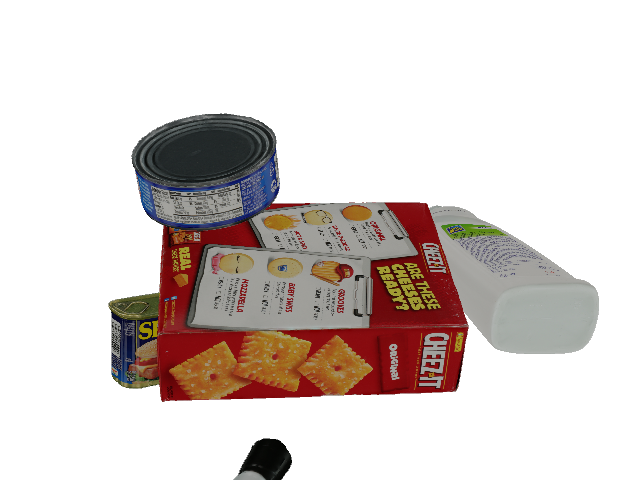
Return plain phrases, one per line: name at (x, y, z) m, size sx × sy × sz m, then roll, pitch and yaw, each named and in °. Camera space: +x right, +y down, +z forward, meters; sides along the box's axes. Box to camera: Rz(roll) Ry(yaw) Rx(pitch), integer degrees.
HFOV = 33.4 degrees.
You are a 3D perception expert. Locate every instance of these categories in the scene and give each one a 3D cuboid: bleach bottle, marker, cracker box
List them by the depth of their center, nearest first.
marker at (-0.038, 0.115, 0.416) m, size 0.020 × 0.020 × 0.121 m, roll 0°, pitch 23°, yaw 20°
cracker box at (-0.013, 0.042, 0.802) m, size 0.213 × 0.072 × 0.164 m, roll 0°, pitch 34°, yaw -6°
bleach bottle at (0.159, 0.022, 1.007) m, size 0.102 × 0.068 × 0.251 m, roll 1°, pitch 21°, yaw -15°

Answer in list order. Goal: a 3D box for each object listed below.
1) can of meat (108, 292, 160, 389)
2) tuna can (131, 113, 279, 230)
can of meat at (-0.174, 0.105, 1.142) m, size 0.101 × 0.084 × 0.058 m, roll -8°, pitch 19°, yaw -35°
tuna can at (-0.067, -0.041, 0.636) m, size 0.086 × 0.034 × 0.086 m, roll -4°, pitch 33°, yaw 3°
